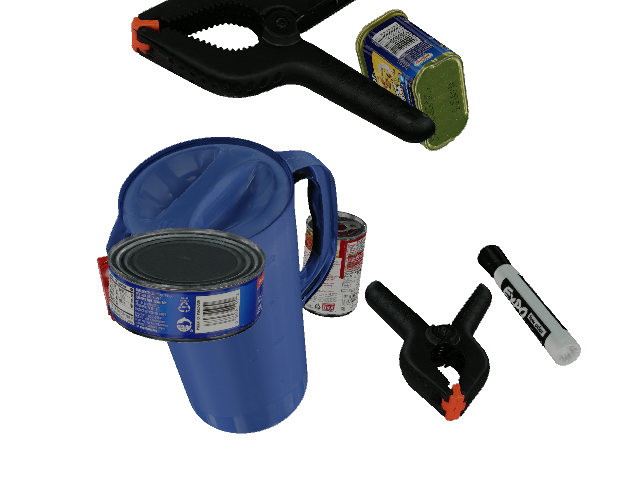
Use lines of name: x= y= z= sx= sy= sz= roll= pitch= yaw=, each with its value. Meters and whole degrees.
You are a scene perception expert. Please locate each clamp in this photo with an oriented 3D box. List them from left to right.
clamp: x=-0.022 y=-0.132 z=0.734 sx=0.209 sy=0.164 sz=0.036 roll=-7 pitch=-27 yaw=-12
clamp: x=0.117 y=0.090 z=0.962 sx=0.120 sy=0.039 sz=0.171 roll=-9 pitch=40 yaw=-9

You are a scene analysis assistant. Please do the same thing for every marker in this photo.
marker: x=0.139 y=0.040 z=0.727 sx=0.020 sy=0.020 sz=0.121 roll=0 pitch=33 yaw=-22

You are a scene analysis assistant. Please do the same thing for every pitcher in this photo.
pitcher: x=-0.066 y=0.041 z=0.875 sx=0.149 sy=0.243 sz=0.145 roll=4 pitch=45 yaw=12

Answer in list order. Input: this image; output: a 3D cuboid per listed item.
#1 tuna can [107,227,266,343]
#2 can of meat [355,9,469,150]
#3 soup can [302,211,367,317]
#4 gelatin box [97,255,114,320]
tuna can: x=-0.073 y=0.023 z=0.584 sx=0.086 sy=0.034 sz=0.086 roll=3 pitch=21 yaw=-1
can of meat: x=0.083 y=-0.140 z=0.943 sx=0.057 sy=0.102 sz=0.084 roll=-34 pitch=50 yaw=-13
soup can: x=0.014 y=0.027 z=1.199 sx=0.068 sy=0.102 sz=0.068 roll=5 pitch=27 yaw=-3
gelatin box: x=-0.178 y=0.039 z=1.087 sx=0.089 sy=0.030 sz=0.073 roll=-12 pitch=41 yaw=-11
